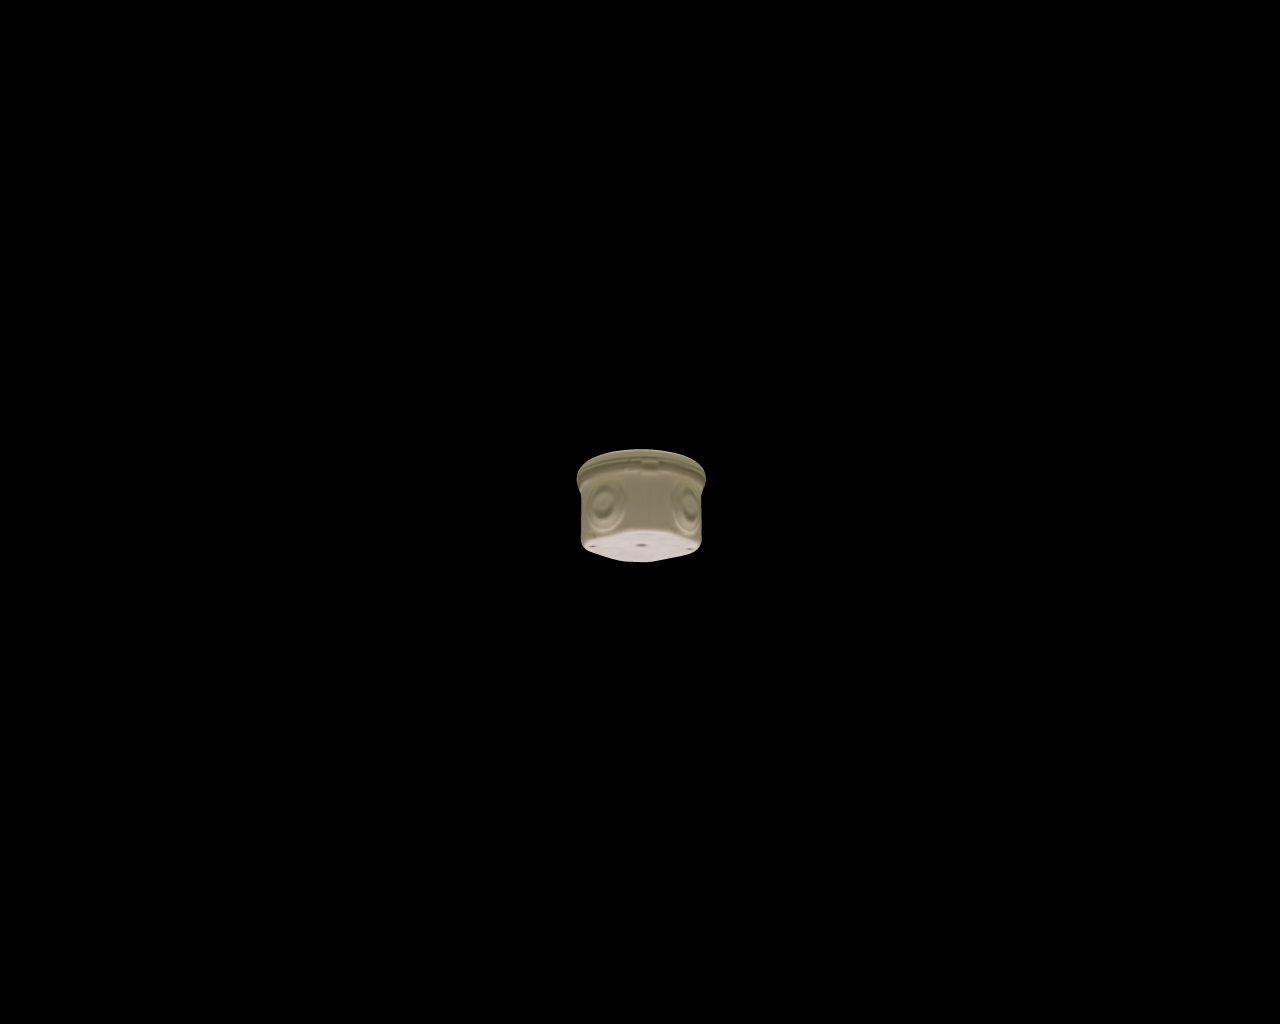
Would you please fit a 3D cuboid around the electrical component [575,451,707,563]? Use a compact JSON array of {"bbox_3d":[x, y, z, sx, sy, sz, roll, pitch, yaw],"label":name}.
[{"bbox_3d":[0.001,-0.003,0.650,0.080,0.051,0.080,0,-18,0],"label":"electrical component"}]
